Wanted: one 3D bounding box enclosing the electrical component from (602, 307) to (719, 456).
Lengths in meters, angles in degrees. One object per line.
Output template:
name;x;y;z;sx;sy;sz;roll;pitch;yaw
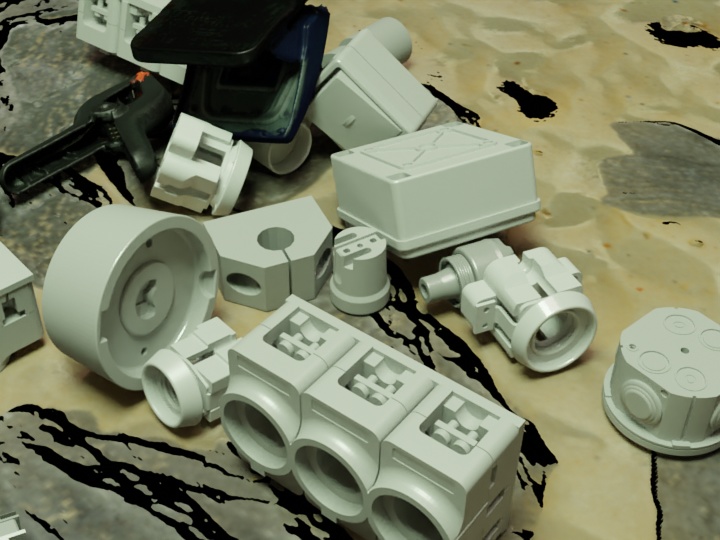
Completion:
electrical component;0.186;0.065;0.632;0.080;0.051;0.080;1;41;0

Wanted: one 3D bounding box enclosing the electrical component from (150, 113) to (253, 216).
electrical component;-0.113;-0.073;0.773;0.057;0.078;0.058;20;59;-13

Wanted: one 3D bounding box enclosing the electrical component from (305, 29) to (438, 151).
electrical component;0.008;-0.121;0.818;0.096;0.062;0.061;44;46;-9

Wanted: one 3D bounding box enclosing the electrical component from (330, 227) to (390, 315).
electrical component;0.000;0.000;0.708;0.040;0.046;0.040;0;41;0

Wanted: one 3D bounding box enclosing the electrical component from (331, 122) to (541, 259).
electrical component;0.050;-0.059;0.743;0.109;0.056;0.109;-17;22;-20

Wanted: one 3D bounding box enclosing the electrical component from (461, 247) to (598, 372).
electrical component;0.111;0.026;0.672;0.078;0.058;0.057;-15;41;-18

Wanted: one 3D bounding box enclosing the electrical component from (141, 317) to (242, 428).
electrical component;-0.094;0.063;0.635;0.055;0.048;0.066;-25;47;-37

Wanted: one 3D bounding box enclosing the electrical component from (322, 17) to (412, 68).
electrical component;0.003;-0.181;0.921;0.043;0.043;0.081;29;48;29

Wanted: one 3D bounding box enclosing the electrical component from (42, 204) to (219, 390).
electrical component;-0.142;0.012;0.649;0.060;0.108;0.108;17;43;27

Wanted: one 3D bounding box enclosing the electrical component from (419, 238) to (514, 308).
electrical component;0.070;0.006;0.705;0.062;0.043;0.043;-16;43;-17

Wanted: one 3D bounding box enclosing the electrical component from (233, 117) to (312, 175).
electrical component;-0.065;-0.119;0.844;0.079;0.044;0.077;-33;51;-29

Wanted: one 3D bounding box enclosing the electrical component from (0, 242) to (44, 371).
electrical component;-0.301;0.039;0.646;0.186;0.060;0.105;-30;49;-31

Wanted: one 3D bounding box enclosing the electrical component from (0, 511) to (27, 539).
electrical component;-0.192;0.145;0.542;0.046;0.040;0.040;-15;43;-27

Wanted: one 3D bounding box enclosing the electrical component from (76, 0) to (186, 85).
electrical component;-0.158;-0.202;0.917;0.150;0.061;0.089;27;30;27

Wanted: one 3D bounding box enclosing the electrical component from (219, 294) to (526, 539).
electrical component;0.003;0.092;0.568;0.150;0.089;0.062;27;47;27
